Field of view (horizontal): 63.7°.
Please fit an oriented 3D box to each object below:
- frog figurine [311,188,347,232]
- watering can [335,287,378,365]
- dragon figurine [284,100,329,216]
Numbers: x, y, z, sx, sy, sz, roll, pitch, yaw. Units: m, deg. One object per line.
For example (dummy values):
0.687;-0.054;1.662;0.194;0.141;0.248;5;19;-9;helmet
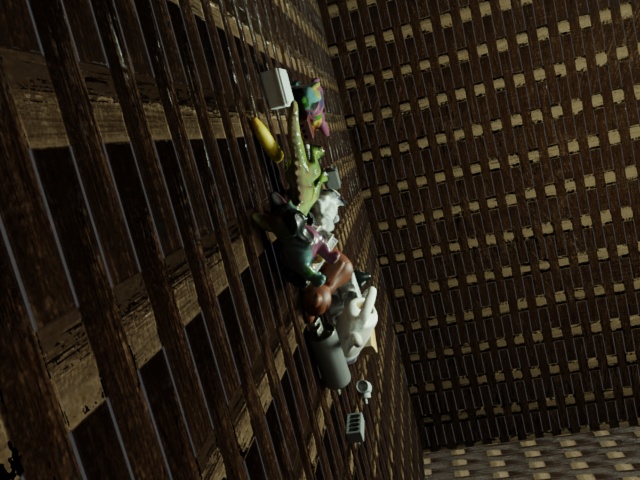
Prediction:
0.005;-0.085;1.696;0.161;0.123;0.135;-62;167;-13;frog figurine
0.092;0.264;1.463;0.220;0.104;0.353;-65;176;24;watering can
-0.058;-0.122;1.311;0.400;0.122;0.249;75;19;-46;dragon figurine
